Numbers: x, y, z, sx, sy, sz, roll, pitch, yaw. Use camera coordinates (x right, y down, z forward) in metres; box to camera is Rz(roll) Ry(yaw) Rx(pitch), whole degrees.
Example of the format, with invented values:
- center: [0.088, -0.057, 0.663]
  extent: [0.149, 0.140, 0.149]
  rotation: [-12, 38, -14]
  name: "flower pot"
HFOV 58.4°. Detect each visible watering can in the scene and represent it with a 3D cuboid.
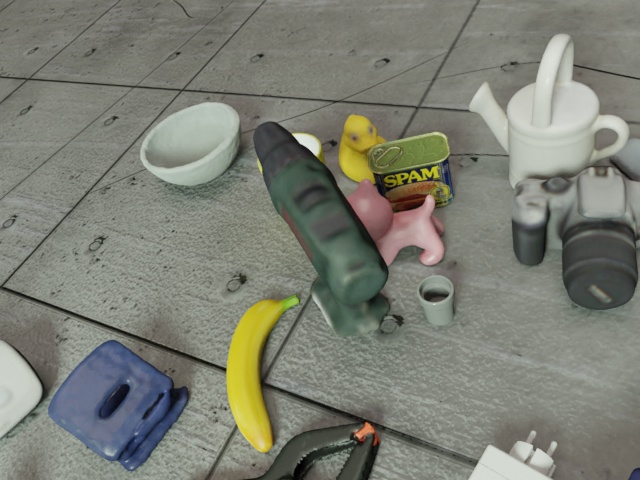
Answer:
- center: [0.260, -0.143, 0.665]
  extent: [0.172, 0.194, 0.101]
  rotation: [-2, 49, 19]
  name: "watering can"

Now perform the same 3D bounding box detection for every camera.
- center: [0.274, -0.004, 0.601]
  extent: [0.142, 0.101, 0.137]
  rotation: [1, 50, 21]
  name: "camera"

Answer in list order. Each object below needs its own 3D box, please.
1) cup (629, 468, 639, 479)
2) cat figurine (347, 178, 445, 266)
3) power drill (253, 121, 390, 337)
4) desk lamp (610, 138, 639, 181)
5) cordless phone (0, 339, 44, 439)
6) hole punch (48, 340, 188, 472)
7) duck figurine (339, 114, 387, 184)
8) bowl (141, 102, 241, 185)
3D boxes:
- center: [0.213, 0.230, 0.417]
  extent: [0.091, 0.095, 0.118]
  rotation: [21, 60, 34]
  name: "cup"
- center: [0.079, -0.024, 0.679]
  extent: [0.127, 0.118, 0.067]
  rotation: [-9, 47, 13]
  name: "cat figurine"
- center: [0.006, 0.002, 0.619]
  extent: [0.075, 0.209, 0.229]
  rotation: [-29, 46, -6]
  name: "power drill"
- center: [0.402, -0.122, 0.580]
  extent: [0.118, 0.214, 0.202]
  rotation: [-24, 46, -1]
  name: "desk lamp"
- center: [-0.428, 0.163, 0.651]
  extent: [0.148, 0.185, 0.093]
  rotation: [-43, 49, -19]
  name: "cordless phone"
- center: [-0.217, 0.177, 0.626]
  extent: [0.100, 0.091, 0.109]
  rotation: [17, 57, 32]
  name: "hole punch"
- center: [0.058, -0.140, 0.813]
  extent: [0.077, 0.086, 0.104]
  rotation: [-26, 46, -3]
  name: "duck figurine"
- center: [-0.194, -0.141, 0.916]
  extent: [0.167, 0.075, 0.167]
  rotation: [-10, 47, 12]
  name: "bowl"
